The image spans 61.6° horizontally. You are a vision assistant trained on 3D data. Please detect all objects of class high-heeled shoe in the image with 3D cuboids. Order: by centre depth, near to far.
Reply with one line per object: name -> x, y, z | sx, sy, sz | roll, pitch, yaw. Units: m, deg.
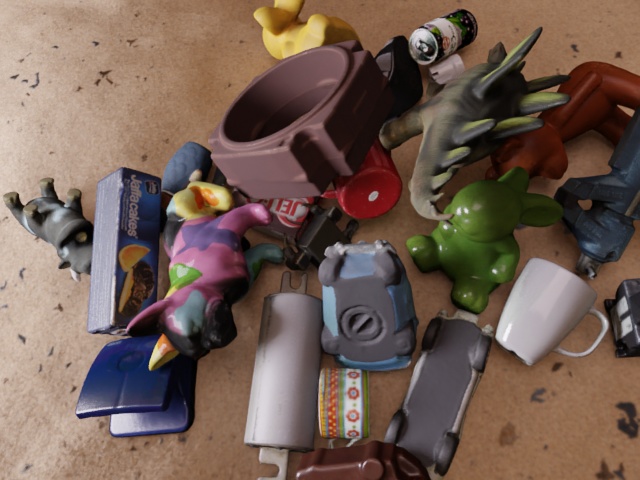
high-heeled shoe -> 0.066, -0.201, 0.789 | 0.145, 0.086, 0.249 | -21, 37, 34

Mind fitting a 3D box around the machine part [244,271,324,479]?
machine part -> -0.037, 0.150, 0.616 | 0.079, 0.079, 0.243 | 1, 64, 9

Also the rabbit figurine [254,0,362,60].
rabbit figurine -> -0.034, -0.291, 0.798 | 0.122, 0.162, 0.173 | -48, 49, -1

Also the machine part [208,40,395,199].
machine part -> -0.026, -0.150, 0.666 | 0.202, 0.087, 0.201 | 1, 52, 41

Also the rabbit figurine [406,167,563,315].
rabbit figurine -> 0.192, -0.009, 0.604 | 0.159, 0.170, 0.121 | -32, 66, -6

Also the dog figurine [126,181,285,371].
dog figurine -> -0.152, 0.041, 0.632 | 0.192, 0.108, 0.219 | 22, 51, 23

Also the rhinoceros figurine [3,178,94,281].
rhinoceros figurine -> -0.349, -0.011, 0.724 | 0.191, 0.112, 0.073 | 27, 43, 32

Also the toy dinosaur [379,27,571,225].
toy dinosaur -> 0.166, -0.135, 0.603 | 0.105, 0.198, 0.471 | 45, 48, -13

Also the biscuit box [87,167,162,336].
biscuit box -> -0.240, 0.013, 0.665 | 0.063, 0.059, 0.202 | -18, 67, 39

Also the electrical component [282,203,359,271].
electrical component -> -0.002, -0.001, 0.688 | 0.045, 0.078, 0.102 | 6, 62, 50

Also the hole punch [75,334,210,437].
hole punch -> -0.211, 0.164, 0.631 | 0.142, 0.092, 0.116 | -9, 60, 8

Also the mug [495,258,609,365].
mug -> 0.255, 0.092, 0.604 | 0.110, 0.080, 0.107 | 36, 87, 15

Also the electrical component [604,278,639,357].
electrical component -> 0.347, 0.077, 0.569 | 0.048, 0.119, 0.075 | -3, 62, 8

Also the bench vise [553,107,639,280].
bench vise -> 0.402, -0.034, 0.599 | 0.241, 0.129, 0.223 | 24, 95, 9

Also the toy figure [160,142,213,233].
toy figure -> -0.204, -0.065, 0.753 | 0.058, 0.064, 0.154 | 33, 75, -18

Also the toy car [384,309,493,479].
toy car -> 0.132, 0.169, 0.594 | 0.074, 0.056, 0.202 | 18, 67, 23

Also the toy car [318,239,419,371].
toy car -> 0.055, 0.065, 0.623 | 0.109, 0.161, 0.103 | -6, 20, 14

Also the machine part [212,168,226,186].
machine part -> -0.132, -0.113, 0.762 | 0.039, 0.084, 0.139 | 18, 75, -12

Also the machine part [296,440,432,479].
machine part -> 0.038, 0.287, 0.521 | 0.179, 0.056, 0.179 | 0, 87, 10

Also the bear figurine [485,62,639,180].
bear figurine -> 0.310, -0.129, 0.674 | 0.132, 0.120, 0.196 | 41, 78, 19
